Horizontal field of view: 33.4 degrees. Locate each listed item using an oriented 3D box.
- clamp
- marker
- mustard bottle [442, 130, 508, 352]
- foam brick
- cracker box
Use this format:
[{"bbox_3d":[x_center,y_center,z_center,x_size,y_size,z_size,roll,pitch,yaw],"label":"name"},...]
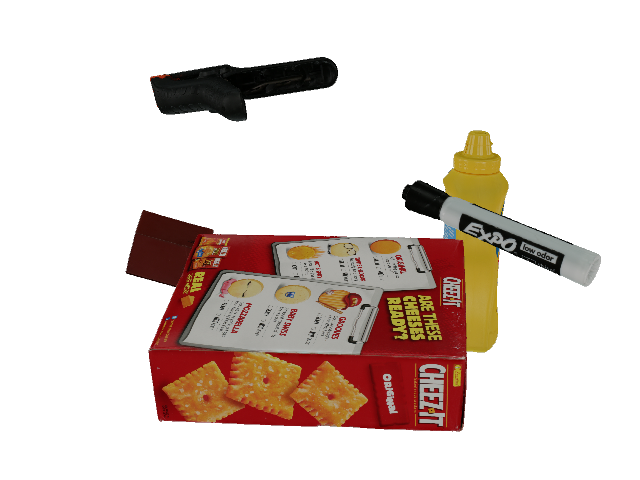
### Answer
[{"bbox_3d":[-0.071,-0.127,0.880,0.120,0.039,0.172,-17,21,-36],"label":"clamp"},{"bbox_3d":[0.098,-0.006,0.600,0.121,0.020,0.020,26,13,29],"label":"marker"},{"bbox_3d":[0.136,-0.003,0.958,0.058,0.192,0.096,2,18,5],"label":"mustard bottle"},{"bbox_3d":[-0.155,0.011,1.101,0.078,0.051,0.053,16,28,-6],"label":"foam brick"},{"bbox_3d":[-0.002,0.064,0.785,0.214,0.072,0.164,1,29,6],"label":"cracker box"}]
